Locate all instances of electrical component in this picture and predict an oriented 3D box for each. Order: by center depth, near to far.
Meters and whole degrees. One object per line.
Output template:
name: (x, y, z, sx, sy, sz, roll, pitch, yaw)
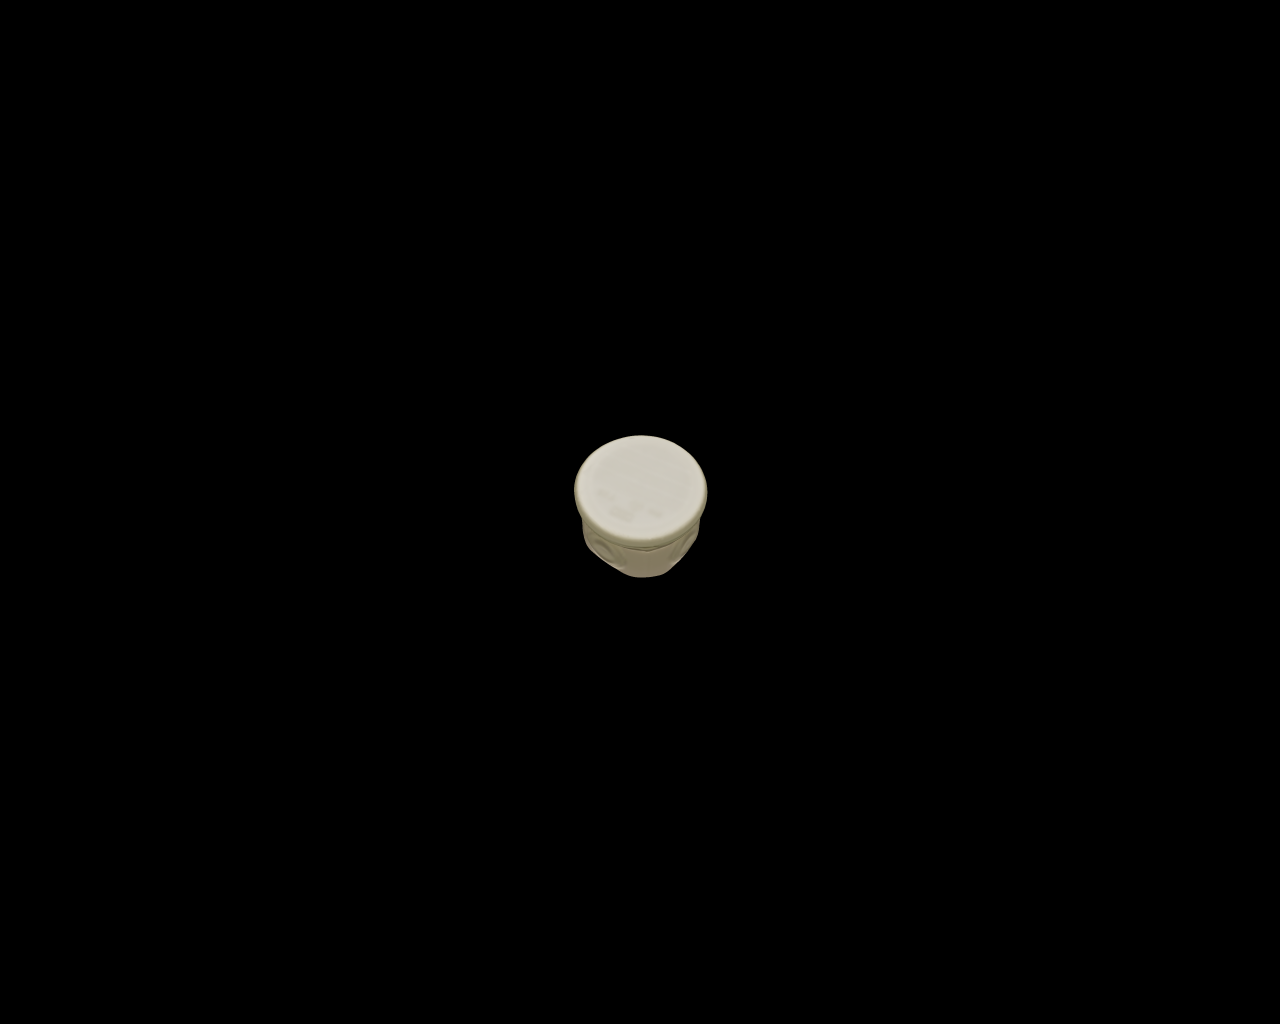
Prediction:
electrical component: (0.001, -0.003, 0.650, 0.080, 0.080, 0.050, 0, -34, 0)
